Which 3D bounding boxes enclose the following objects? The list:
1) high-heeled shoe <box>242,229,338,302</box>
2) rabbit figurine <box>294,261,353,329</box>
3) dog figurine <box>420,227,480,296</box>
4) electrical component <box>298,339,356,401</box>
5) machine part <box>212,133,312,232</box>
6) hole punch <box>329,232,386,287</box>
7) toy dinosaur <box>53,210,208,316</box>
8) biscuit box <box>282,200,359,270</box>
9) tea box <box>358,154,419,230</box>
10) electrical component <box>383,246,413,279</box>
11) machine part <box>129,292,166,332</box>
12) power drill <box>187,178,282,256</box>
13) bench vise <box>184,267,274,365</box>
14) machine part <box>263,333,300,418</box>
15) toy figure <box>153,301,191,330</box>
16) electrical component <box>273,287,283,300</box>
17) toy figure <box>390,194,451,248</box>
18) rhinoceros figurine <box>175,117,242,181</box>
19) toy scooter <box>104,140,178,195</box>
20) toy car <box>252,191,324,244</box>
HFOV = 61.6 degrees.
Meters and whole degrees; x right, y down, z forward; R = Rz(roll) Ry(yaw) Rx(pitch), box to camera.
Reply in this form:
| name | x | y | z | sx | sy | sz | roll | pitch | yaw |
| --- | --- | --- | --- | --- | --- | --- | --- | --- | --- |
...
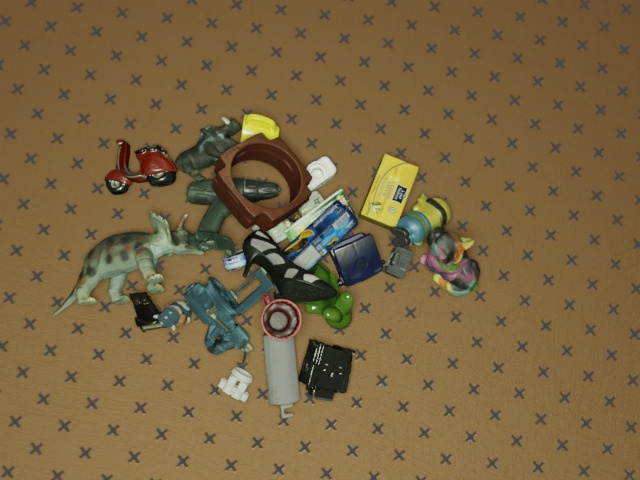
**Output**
| name | x | y | z | sx | sy | sz | roll | pitch | yaw |
| --- | --- | --- | --- | --- | --- | --- | --- | --- | --- |
| high-heeled shoe | -0.067 | 0.055 | 1.245 | 0.249 | 0.086 | 0.145 | 15 | 49 | 6 |
| rabbit figurine | 0.025 | 0.146 | 1.307 | 0.121 | 0.159 | 0.170 | -45 | 103 | -15 |
| dog figurine | 0.323 | 0.052 | 1.283 | 0.108 | 0.219 | 0.191 | -40 | 87 | -2 |
| electrical component | 0.015 | 0.318 | 1.303 | 0.115 | 0.058 | 0.134 | 17 | 82 | -26 |
| machine part | -0.136 | -0.134 | 1.269 | 0.201 | 0.087 | 0.201 | -38 | 86 | -31 |
| hole punch | 0.092 | 0.047 | 1.339 | 0.142 | 0.092 | 0.115 | -25 | 90 | -9 |
| toy dinosaur | -0.479 | 0.048 | 1.302 | 0.405 | 0.131 | 0.192 | -14 | 68 | 4 |
| biscuit box | -0.003 | -0.004 | 1.310 | 0.202 | 0.063 | 0.059 | -43 | 128 | -1 |
| tea box | 0.173 | -0.120 | 1.367 | 0.098 | 0.068 | 0.169 | 21 | 83 | 0 |
| electrical component | 0.195 | 0.054 | 1.326 | 0.048 | 0.119 | 0.075 | 23 | 82 | 0 |
| machine part | -0.413 | 0.174 | 1.287 | 0.084 | 0.138 | 0.039 | -7 | 49 | 0 |
| power drill | -0.221 | -0.068 | 1.308 | 0.232 | 0.086 | 0.207 | 7 | 61 | 4 |
| bench vise | -0.199 | 0.158 | 1.300 | 0.240 | 0.129 | 0.223 | -41 | 90 | -2 |
| machine part | -0.095 | 0.309 | 1.308 | 0.079 | 0.079 | 0.243 | -5 | 86 | -3 |
| toy figure | -0.345 | 0.175 | 1.271 | 0.064 | 0.154 | 0.057 | 6 | 87 | -1 |
| electrical component | -0.090 | 0.151 | 1.326 | 0.021 | 0.063 | 0.094 | -18 | 105 | -29 |
| toy figure | 0.251 | -0.041 | 1.329 | 0.089 | 0.082 | 0.180 | 34 | 48 | 23 |
| rhinoceros figurine | -0.275 | -0.231 | 1.359 | 0.190 | 0.073 | 0.112 | -38 | 77 | -4 |
| toy scooter | -0.452 | -0.193 | 1.343 | 0.184 | 0.075 | 0.135 | -10 | 84 | 1 |
| toy car | -0.076 | -0.051 | 1.354 | 0.202 | 0.056 | 0.073 | -31 | 87 | -5 |
